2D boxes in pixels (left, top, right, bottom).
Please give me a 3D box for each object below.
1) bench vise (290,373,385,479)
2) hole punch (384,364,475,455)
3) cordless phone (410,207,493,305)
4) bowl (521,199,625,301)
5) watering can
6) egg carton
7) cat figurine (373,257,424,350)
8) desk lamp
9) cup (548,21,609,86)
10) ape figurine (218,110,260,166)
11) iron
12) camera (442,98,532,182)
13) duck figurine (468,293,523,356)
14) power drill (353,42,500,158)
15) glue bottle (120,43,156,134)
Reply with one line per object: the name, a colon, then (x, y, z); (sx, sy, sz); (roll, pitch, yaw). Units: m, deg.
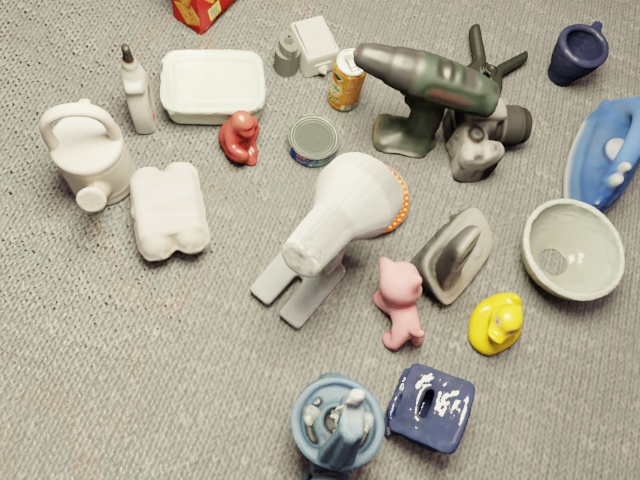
bench vise: (0.032, 0.260, 0.701); (0.121, 0.219, 0.207); (-8, 72, -10)
hole punch: (0.149, 0.235, 0.795); (0.101, 0.091, 0.109); (25, 69, 2)
cordless phone: (0.213, 0.007, 0.835); (0.094, 0.185, 0.148); (38, 70, 7)
bowl: (0.388, 0.023, 0.913); (0.167, 0.074, 0.167); (3, 70, -7)
watering can: (-0.321, -0.123, 0.803); (0.101, 0.194, 0.172); (-31, 77, -17)
egg carton: (-0.226, -0.044, 0.854); (0.107, 0.069, 0.150); (-12, 72, -12)
cat figurine: (0.122, 0.087, 0.830); (0.067, 0.117, 0.128); (-12, 72, -12)
desk lamp: (0.007, 0.003, 0.793); (0.118, 0.213, 0.203); (37, 70, 6)
cup: (0.463, -0.336, 1.041); (0.091, 0.095, 0.118); (35, 70, 6)
ape figurine: (-0.123, -0.169, 0.901); (0.076, 0.092, 0.078); (35, 70, 5)
iron: (0.493, -0.139, 0.950); (0.118, 0.141, 0.258); (29, 69, 3)
camera: (0.287, -0.182, 0.958); (0.137, 0.101, 0.143); (-2, 71, -8)
duck figurine: (0.275, 0.119, 0.857); (0.077, 0.086, 0.105); (38, 70, 7)
power drill: (0.148, -0.214, 0.893); (0.229, 0.208, 0.075); (8, 69, -5)
glue bottle: (-0.276, -0.233, 0.859); (0.037, 0.173, 0.078); (-8, 71, -10)
